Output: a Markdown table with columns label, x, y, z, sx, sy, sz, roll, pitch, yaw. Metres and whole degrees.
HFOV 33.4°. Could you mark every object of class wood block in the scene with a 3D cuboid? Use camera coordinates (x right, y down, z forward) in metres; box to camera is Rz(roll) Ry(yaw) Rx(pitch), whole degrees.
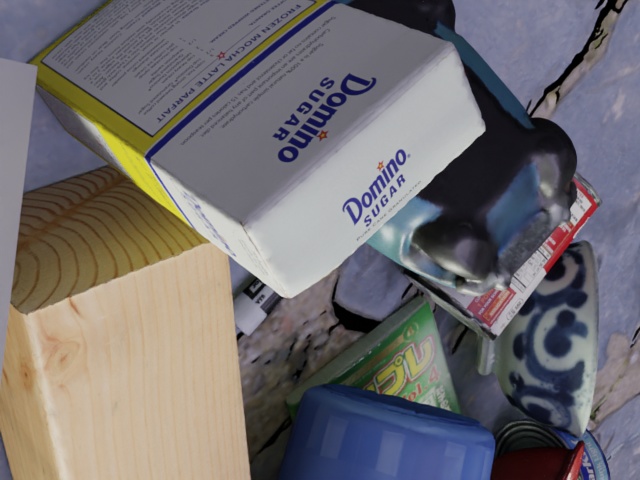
| label | x | y | z | sx | sy | sz | roll | pitch | yaw |
| --- | --- | --- | --- | --- | --- | --- | --- | --- | --- |
| wood block | -0.093 | 0.082 | 0.490 | 0.090 | 0.090 | 0.206 | -22 | 126 | -28 |

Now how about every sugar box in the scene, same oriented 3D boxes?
| label | x | y | z | sx | sy | sz | roll | pitch | yaw |
| --- | --- | --- | --- | --- | --- | --- | --- | --- | --- |
| sugar box | -0.033 | -0.053 | 0.398 | 0.093 | 0.176 | 0.048 | -41 | 134 | -13 |

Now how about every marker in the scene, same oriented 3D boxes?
| label | x | y | z | sx | sy | sz | roll | pitch | yaw |
| --- | --- | --- | --- | --- | --- | --- | --- | --- | --- |
| marker | -0.004 | 0.001 | 0.564 | 0.121 | 0.020 | 0.020 | -47 | 134 | -7 |

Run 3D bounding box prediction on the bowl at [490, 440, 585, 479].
| label | x | y | z | sx | sy | sz | roll | pitch | yaw |
| --- | --- | --- | --- | --- | --- | --- | --- | --- | --- |
| bowl | 0.109 | 0.189 | 0.647 | 0.162 | 0.055 | 0.162 | -53 | 154 | -41 |

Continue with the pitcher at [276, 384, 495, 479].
| label | x | y | z | sx | sy | sz | roll | pitch | yaw |
| --- | --- | --- | --- | --- | --- | --- | --- | --- | --- |
| pitcher | 0.014 | 0.204 | 0.559 | 0.144 | 0.149 | 0.243 | 16 | 86 | -29 |

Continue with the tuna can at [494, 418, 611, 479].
| label | x | y | z | sx | sy | sz | roll | pitch | yaw |
| --- | --- | --- | --- | --- | --- | --- | --- | --- | --- |
| tuna can | 0.159 | 0.164 | 0.744 | 0.033 | 0.086 | 0.086 | -8 | 119 | -38 |

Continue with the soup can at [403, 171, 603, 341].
| label | x | y | z | sx | sy | sz | roll | pitch | yaw |
| --- | --- | --- | --- | --- | --- | --- | --- | --- | --- |
| soup can | 0.104 | -0.001 | 0.616 | 0.102 | 0.069 | 0.068 | -52 | 135 | -2 |
